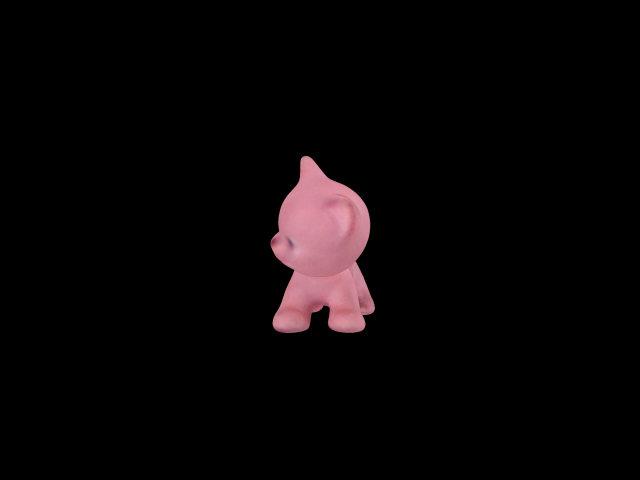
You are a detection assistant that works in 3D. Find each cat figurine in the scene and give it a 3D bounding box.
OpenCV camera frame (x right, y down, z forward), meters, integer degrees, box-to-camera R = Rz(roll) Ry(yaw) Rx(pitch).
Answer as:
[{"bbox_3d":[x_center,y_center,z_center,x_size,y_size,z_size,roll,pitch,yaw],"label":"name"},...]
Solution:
[{"bbox_3d":[0.004,0.001,0.400,0.067,0.118,0.128,0,4,7],"label":"cat figurine"}]
